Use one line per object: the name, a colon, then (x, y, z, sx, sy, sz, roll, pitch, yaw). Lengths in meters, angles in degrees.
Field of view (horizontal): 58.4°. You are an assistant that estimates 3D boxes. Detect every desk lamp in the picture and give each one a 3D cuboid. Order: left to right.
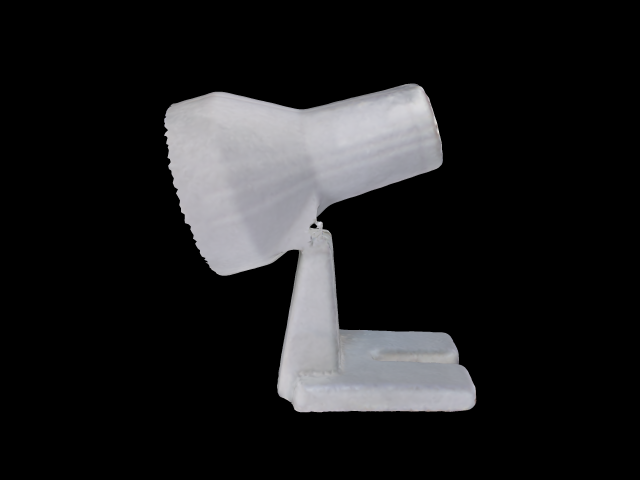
desk lamp: (0.004, 0.001, 0.400, 0.203, 0.214, 0.118, 0, 15, 0)
